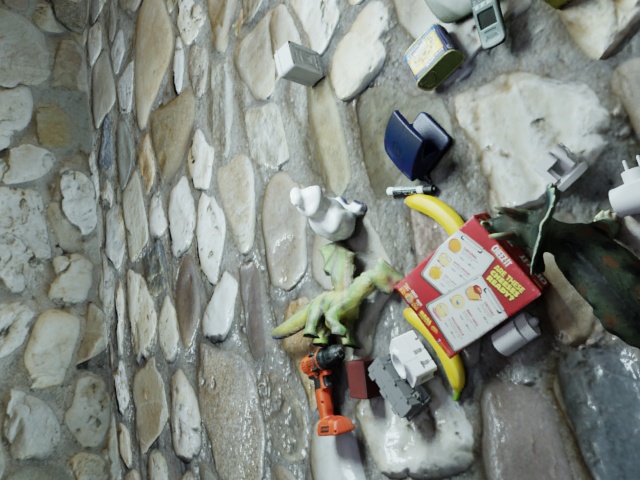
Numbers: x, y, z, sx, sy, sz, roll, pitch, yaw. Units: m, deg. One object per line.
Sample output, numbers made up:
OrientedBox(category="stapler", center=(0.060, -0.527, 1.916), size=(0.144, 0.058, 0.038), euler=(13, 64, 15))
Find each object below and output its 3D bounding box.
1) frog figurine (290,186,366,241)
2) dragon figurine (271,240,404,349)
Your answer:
OrientedBox(category="frog figurine", center=(0.004, -0.058, 1.159), size=(0.139, 0.159, 0.121), euler=(43, 120, 42))
OrientedBox(category="dragon figurine", center=(0.023, 0.121, 1.195), size=(0.408, 0.121, 0.246), euler=(-8, 64, 46))
